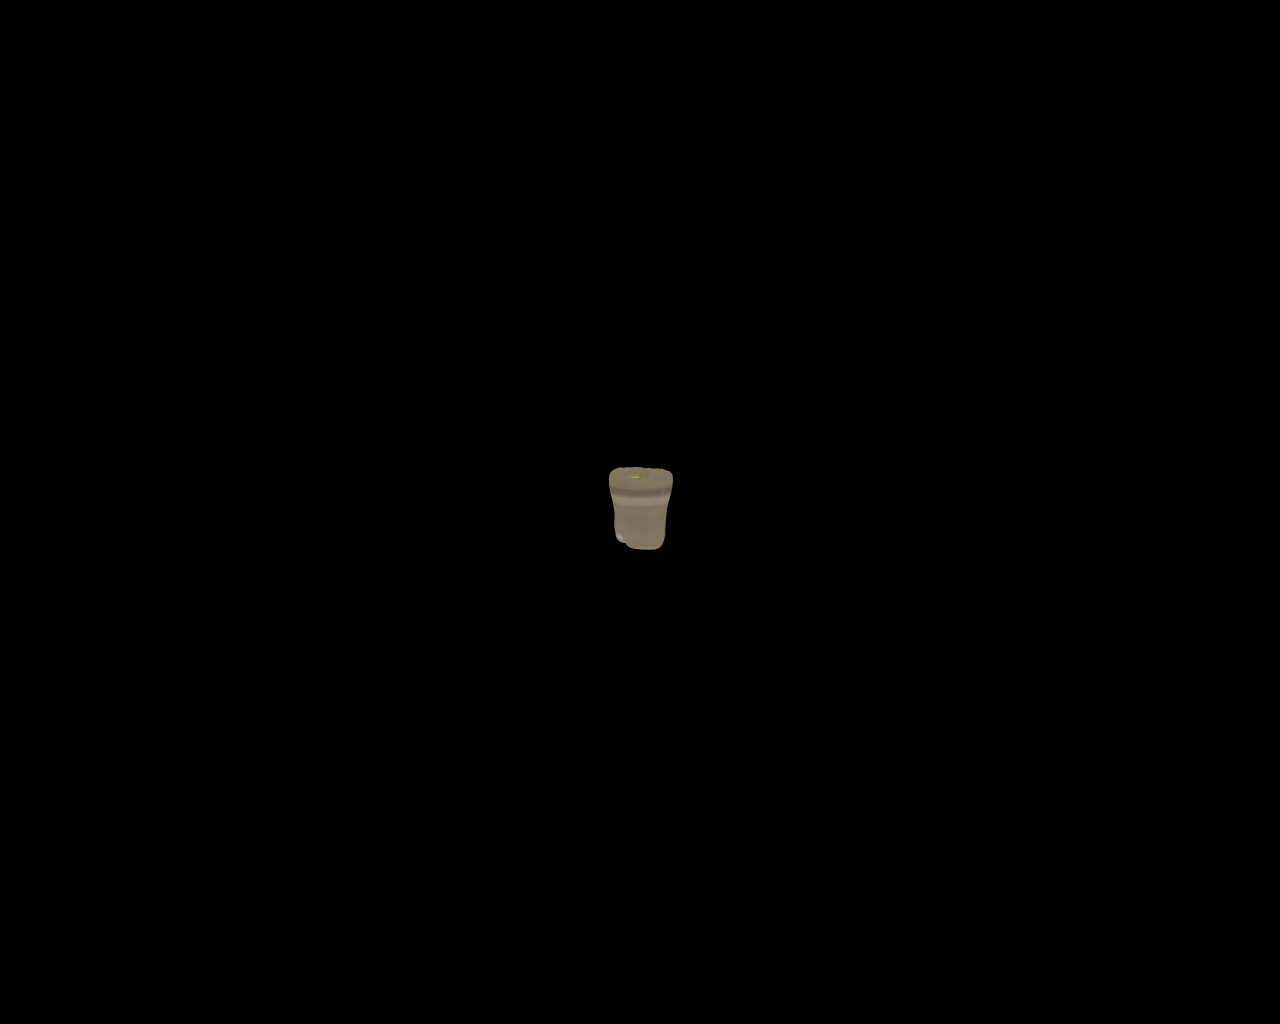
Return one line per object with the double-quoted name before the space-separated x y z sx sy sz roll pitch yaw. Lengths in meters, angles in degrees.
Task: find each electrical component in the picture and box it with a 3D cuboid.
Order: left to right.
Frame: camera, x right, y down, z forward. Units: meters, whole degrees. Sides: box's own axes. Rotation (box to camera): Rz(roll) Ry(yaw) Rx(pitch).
"electrical component" 0.001 -0.003 0.650 0.040 0.046 0.040 0 11 0
